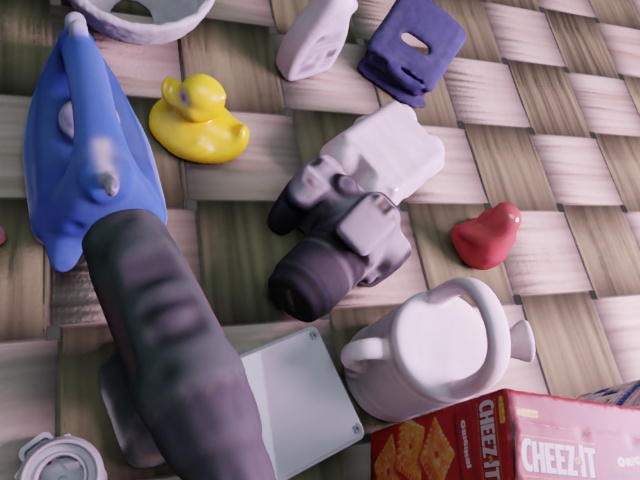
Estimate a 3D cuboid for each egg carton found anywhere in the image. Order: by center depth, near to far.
[{"bbox_3d":[0.072,-0.093,0.658,0.107,0.069,0.150,48,58,5],"label":"egg carton"}]

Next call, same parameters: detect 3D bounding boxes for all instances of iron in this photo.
[{"bbox_3d":[-0.206,-0.110,0.507,0.119,0.141,0.258,-10,70,-26],"label":"iron"}]

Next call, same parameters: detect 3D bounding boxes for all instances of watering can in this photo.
[{"bbox_3d":[0.108,0.094,0.510,0.173,0.193,0.101,-21,75,-29],"label":"watering can"}]

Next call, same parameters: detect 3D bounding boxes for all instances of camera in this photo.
[{"bbox_3d":[0.005,0.002,0.566,0.143,0.100,0.137,45,58,2],"label":"camera"}]

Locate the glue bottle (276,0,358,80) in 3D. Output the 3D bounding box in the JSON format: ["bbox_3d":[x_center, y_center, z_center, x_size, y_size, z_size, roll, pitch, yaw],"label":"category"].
[{"bbox_3d":[0.008,-0.253,0.646,0.078,0.173,0.037,-25,77,-30],"label":"glue bottle"}]

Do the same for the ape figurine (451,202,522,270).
[{"bbox_3d":[0.198,-0.012,0.658,0.078,0.092,0.076,8,63,-19],"label":"ape figurine"}]

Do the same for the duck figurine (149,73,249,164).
[{"bbox_3d":[-0.119,-0.130,0.586,0.105,0.086,0.077,22,60,-12],"label":"duck figurine"}]

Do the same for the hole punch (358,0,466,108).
[{"bbox_3d":[0.120,-0.244,0.737,0.109,0.091,0.101,33,58,-5],"label":"hole punch"}]

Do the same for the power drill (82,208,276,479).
[{"bbox_3d":[-0.106,0.103,0.408,0.076,0.208,0.229,-19,74,-29],"label":"power drill"}]

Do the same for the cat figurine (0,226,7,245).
[{"bbox_3d":[-0.317,-0.018,0.431,0.128,0.117,0.067,11,62,-18],"label":"cat figurine"}]

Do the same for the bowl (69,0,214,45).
[{"bbox_3d":[-0.201,-0.272,0.626,0.168,0.074,0.167,9,63,-18],"label":"bowl"}]
